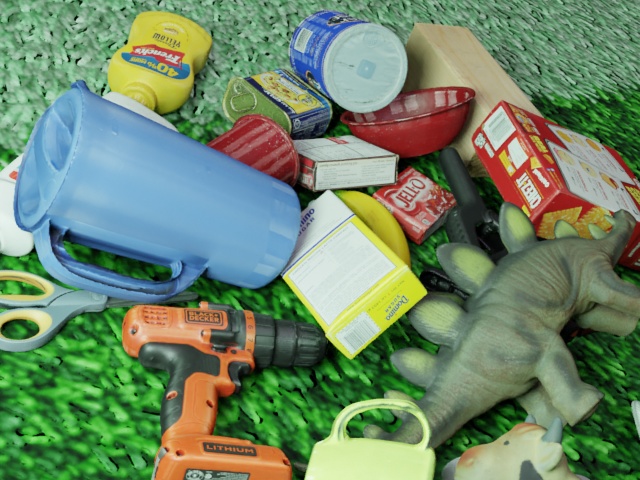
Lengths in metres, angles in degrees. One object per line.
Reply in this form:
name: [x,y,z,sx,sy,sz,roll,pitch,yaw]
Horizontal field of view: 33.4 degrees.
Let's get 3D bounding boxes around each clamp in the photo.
clamp: [0.176,-0.020,1.163,0.164,0.036,0.209,40,31,2]
clamp: [0.184,0.087,1.078,0.171,0.039,0.120,10,45,-4]

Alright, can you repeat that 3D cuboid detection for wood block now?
wood block: [0.186,-0.179,1.355,0.090,0.091,0.206,-2,43,-29]

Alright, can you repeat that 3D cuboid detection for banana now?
banana: [0.059,0.010,1.115,0.069,0.037,0.198,-11,44,-10]

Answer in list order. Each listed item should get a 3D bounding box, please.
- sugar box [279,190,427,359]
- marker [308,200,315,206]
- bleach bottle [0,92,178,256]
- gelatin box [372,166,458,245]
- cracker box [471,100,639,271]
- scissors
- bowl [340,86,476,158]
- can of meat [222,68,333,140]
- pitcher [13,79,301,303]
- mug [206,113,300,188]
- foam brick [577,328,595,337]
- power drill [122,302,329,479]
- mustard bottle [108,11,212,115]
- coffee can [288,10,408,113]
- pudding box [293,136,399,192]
sugar box: [0.018,0.027,0.986,0.048,0.093,0.176,50,-1,-32]
marker: [-0.007,0.001,1.102,0.020,0.020,0.121,16,38,-8]
bleach bottle: [-0.242,-0.052,1.021,0.102,0.068,0.250,33,42,7]
gelatin box: [0.106,-0.040,1.198,0.073,0.030,0.089,35,39,16]
cracker box: [0.294,-0.059,1.241,0.213,0.072,0.164,17,36,-34]
scissors: [-0.204,0.066,0.933,0.201,0.016,0.096,9,41,-15]
bowl: [0.107,-0.135,1.259,0.162,0.055,0.162,-11,17,3]
can of meat: [-0.048,-0.153,1.240,0.102,0.057,0.083,40,39,21]
pitcher: [-0.141,-0.028,0.957,0.242,0.149,0.145,21,11,-32]
mug: [-0.074,-0.064,1.102,0.117,0.093,0.081,52,46,0]
foam brick: [0.279,0.055,1.150,0.052,0.051,0.078,-13,49,-35]
power drill: [-0.071,0.131,0.887,0.184,0.057,0.187,5,38,-15]
mustard bottle: [-0.189,-0.193,1.218,0.096,0.058,0.191,20,38,-6]
coffee can: [0.031,-0.216,1.277,0.102,0.103,0.140,5,16,-21]
pudding box: [0.017,-0.085,1.179,0.113,0.039,0.090,-9,24,-31]
